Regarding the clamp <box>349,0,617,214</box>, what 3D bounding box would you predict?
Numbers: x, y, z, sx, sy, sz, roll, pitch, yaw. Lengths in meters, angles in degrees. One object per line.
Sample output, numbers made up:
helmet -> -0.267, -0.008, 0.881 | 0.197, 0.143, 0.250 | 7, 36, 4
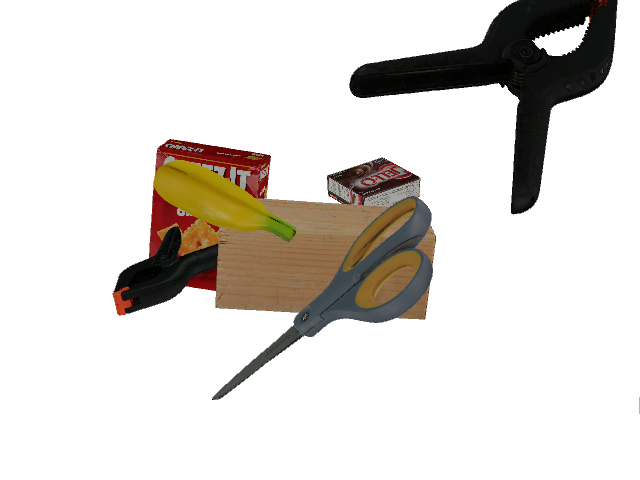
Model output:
clamp -> 0.149, -0.115, 0.767 | 0.209, 0.165, 0.036 | -32, -28, -19

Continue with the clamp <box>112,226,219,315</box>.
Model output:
clamp -> -0.161, 0.032, 1.201 | 0.120, 0.039, 0.171 | -2, 29, 30

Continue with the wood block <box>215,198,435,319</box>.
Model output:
wood block -> 0.002, 0.017, 1.060 | 0.206, 0.091, 0.090 | 4, 20, -4

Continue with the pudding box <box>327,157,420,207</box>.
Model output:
pudding box -> 0.080, -0.081, 1.603 | 0.113, 0.039, 0.090 | -22, 35, -30

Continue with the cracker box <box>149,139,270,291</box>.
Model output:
cracker box -> -0.171, -0.033, 1.623 | 0.164, 0.214, 0.072 | 10, 19, 7

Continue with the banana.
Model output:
banana -> -0.096, -0.035, 0.848 | 0.069, 0.037, 0.198 | 42, -9, -34

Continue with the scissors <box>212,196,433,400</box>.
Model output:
scissors -> 0.003, 0.056, 0.685 | 0.016, 0.202, 0.096 | 37, 11, -27
